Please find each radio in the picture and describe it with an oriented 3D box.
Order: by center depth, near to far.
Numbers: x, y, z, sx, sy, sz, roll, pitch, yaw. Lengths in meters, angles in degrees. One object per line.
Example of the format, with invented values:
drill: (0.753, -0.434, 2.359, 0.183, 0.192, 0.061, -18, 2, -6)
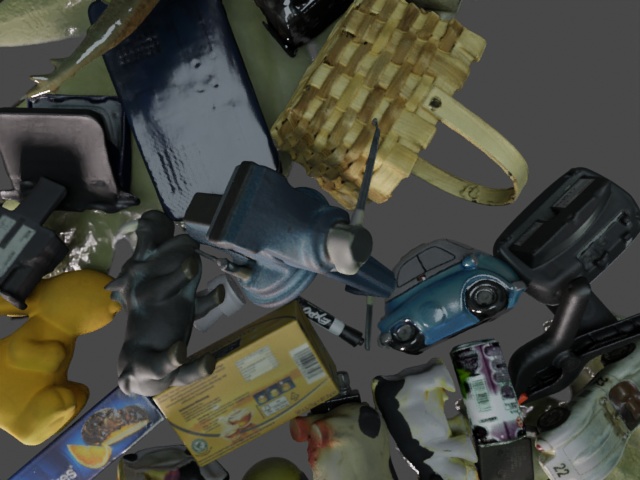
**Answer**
radio: (-0.132, -0.144, 0.560, 0.131, 0.073, 0.229, -21, 95, -1)

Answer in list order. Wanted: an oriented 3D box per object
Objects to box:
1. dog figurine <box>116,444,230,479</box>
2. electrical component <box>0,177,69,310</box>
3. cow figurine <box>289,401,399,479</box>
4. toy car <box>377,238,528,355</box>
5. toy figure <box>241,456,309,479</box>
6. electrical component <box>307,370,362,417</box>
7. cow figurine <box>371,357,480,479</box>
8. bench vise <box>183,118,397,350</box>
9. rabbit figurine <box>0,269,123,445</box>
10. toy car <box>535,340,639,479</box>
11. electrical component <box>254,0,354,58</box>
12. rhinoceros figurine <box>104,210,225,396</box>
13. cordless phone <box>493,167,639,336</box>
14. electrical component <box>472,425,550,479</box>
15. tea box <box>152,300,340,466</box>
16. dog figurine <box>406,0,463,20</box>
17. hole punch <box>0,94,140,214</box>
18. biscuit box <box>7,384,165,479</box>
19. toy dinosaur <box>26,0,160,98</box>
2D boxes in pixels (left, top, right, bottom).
dog figurine: (-0.149, 0.343, 0.537, 0.108, 0.192, 0.219, 4, 95, -36)
electrical component: (-0.291, -0.002, 0.523, 0.075, 0.047, 0.119, 23, 66, 1)
cow figurine: (0.052, 0.265, 0.551, 0.127, 0.085, 0.195, -8, 78, -28)
toy car: (0.127, 0.054, 0.570, 0.162, 0.109, 0.103, -26, 71, 11)
toy figure: (-0.017, 0.317, 0.586, 0.180, 0.082, 0.089, 43, 80, 1)
electrical component: (0.017, 0.196, 0.607, 0.063, 0.021, 0.094, -10, 94, 0)
cow figurine: (0.118, 0.220, 0.588, 0.098, 0.068, 0.167, -18, 90, 6)
bench vise: (-0.004, 0.009, 0.481, 0.240, 0.224, 0.129, 30, 65, -40)
rabbit figurine: (-0.286, 0.099, 0.565, 0.162, 0.122, 0.173, 36, 78, 6)
toy car: (0.310, 0.183, 0.577, 0.202, 0.056, 0.073, -34, 93, -20)
electrical component: (-0.007, -0.250, 0.525, 0.115, 0.134, 0.058, -43, 93, 3)
rhinoceros figurine: (-0.159, 0.058, 0.539, 0.112, 0.073, 0.190, -14, 63, 18)
cordless phone: (0.297, 0.028, 0.586, 0.146, 0.089, 0.184, -44, 105, 1)
electrical component: (0.215, 0.244, 0.603, 0.078, 0.045, 0.102, 0, 93, -3)
tea box: (-0.075, 0.150, 0.570, 0.170, 0.068, 0.098, -27, 102, 4)
dog figurine: (0.067, -0.316, 0.551, 0.191, 0.121, 0.172, 15, 90, 12)
hole punch: (-0.259, -0.094, 0.561, 0.142, 0.092, 0.115, 1, 123, -4)
biscuit box: (-0.252, 0.224, 0.582, 0.203, 0.063, 0.059, -41, 92, 1)
toy dinosaur: (-0.114, -0.320, 0.487, 0.199, 0.105, 0.471, 5, 64, 31)
